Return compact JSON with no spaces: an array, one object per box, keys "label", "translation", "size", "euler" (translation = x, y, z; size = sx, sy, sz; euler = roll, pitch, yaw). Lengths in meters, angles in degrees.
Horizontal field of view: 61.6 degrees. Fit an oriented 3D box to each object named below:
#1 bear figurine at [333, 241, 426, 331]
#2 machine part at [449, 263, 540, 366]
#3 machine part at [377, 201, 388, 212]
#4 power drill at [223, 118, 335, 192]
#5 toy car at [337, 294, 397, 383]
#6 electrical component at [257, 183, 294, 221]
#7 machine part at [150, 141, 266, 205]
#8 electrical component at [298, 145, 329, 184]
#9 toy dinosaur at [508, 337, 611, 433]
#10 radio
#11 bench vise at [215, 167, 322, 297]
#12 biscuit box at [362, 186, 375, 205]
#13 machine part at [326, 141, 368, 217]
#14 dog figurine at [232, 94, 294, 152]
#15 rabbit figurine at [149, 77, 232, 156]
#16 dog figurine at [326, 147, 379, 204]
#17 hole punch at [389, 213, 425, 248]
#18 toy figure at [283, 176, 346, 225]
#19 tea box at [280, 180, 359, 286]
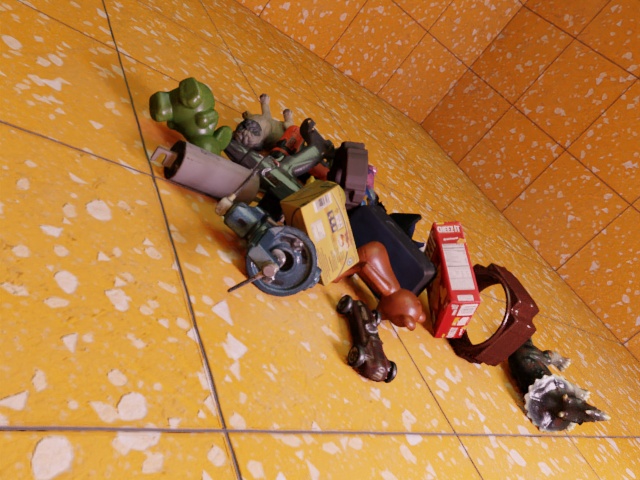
[{"label":"bear figurine","translation":[0.121,0.105,1.097],"size":[0.196,0.132,0.120],"euler":[62,26,4]},{"label":"machine part","translation":[0.381,0.169,1.239],"size":[0.087,0.201,0.202],"euler":[24,28,-32]},{"label":"machine part","translation":[0.114,-0.064,1.408],"size":[0.139,0.039,0.084],"euler":[-21,53,-31]},{"label":"power drill","translation":[-0.077,-0.189,1.218],"size":[0.232,0.086,0.207],"euler":[46,59,-4]},{"label":"toy car","translation":[0.085,0.169,0.968],"size":[0.089,0.053,0.202],"euler":[28,26,-21]},{"label":"electrical component","translation":[-0.084,-0.077,1.121],"size":[0.048,0.075,0.119],"euler":[43,26,5]},{"label":"machine part","translation":[-0.201,-0.123,1.014],"size":[0.243,0.079,0.079],"euler":[22,29,-40]},{"label":"electrical component","translation":[-0.032,-0.199,1.452],"size":[0.115,0.058,0.134],"euler":[32,24,-16]},{"label":"toy dinosaur","translation":[0.534,0.326,1.319],"size":[0.192,0.131,0.405],"euler":[30,19,-26]},{"label":"radio","translation":[0.141,0.035,1.197],"size":[0.230,0.131,0.073],"euler":[50,27,21]},{"label":"bench vise","translation":[-0.088,0.009,0.878],"size":[0.223,0.129,0.241],"euler":[53,6,-7]},{"label":"biscuit box","translation":[0.109,-0.064,1.336],"size":[0.062,0.059,0.203],"euler":[80,-7,-62]},{"label":"machine part","translation":[0.061,-0.142,1.250],"size":[0.056,0.179,0.179],"euler":[7,33,-14]},{"label":"dog figurine","translation":[-0.138,-0.255,1.361],"size":[0.172,0.121,0.191],"euler":[29,39,-18]},{"label":"rabbit figurine","translation":[-0.251,-0.215,1.085],"size":[0.159,0.121,0.170],"euler":[2,71,-76]},{"label":"dog figurine","translation":[0.088,-0.165,1.521],"size":[0.191,0.108,0.219],"euler":[38,25,-8]},{"label":"hole punch","translation":[0.201,-0.010,1.402],"size":[0.142,0.092,0.116],"euler":[11,29,44]},{"label":"toy figure","translation":[-0.011,-0.068,1.085],"size":[0.089,0.082,0.180],"euler":[25,24,12]},{"label":"tea box","translation":[0.002,-0.013,0.989],"size":[0.098,0.169,0.068],"euler":[-32,33,-30]}]
